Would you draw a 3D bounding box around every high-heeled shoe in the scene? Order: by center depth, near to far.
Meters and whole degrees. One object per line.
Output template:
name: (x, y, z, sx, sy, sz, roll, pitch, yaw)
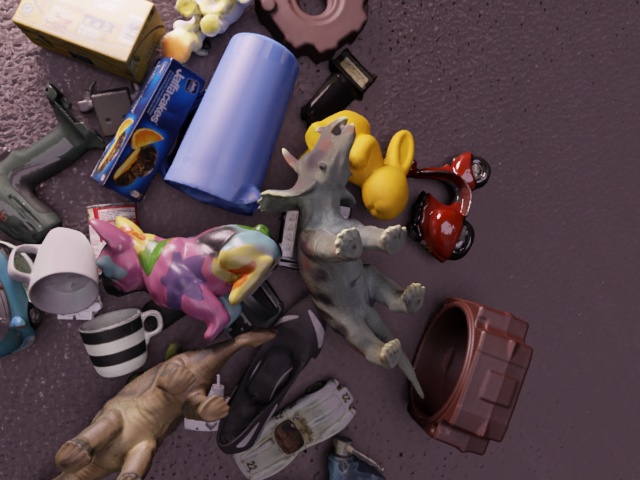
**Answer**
high-heeled shoe: (-0.070, 0.180, 0.764, 0.086, 0.145, 0.248, 24, 91, 17)

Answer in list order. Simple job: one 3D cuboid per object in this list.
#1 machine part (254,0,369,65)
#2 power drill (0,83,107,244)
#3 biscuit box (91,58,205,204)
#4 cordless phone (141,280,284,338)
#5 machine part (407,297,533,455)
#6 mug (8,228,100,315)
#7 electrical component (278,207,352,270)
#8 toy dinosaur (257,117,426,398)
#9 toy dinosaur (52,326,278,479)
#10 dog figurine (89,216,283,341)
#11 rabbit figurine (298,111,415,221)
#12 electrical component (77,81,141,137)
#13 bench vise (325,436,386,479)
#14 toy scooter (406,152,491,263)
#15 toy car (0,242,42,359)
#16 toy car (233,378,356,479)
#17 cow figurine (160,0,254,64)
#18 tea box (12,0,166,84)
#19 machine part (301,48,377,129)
machine part: (-0.010, -0.366, 0.826, 0.179, 0.056, 0.179, 0, 91, -11)
power drill: (-0.423, -0.122, 0.743, 0.207, 0.086, 0.232, -45, 99, -11)
biscuit box: (-0.241, -0.156, 0.758, 0.062, 0.059, 0.202, 29, 87, -40)
cordless phone: (-0.162, 0.104, 0.800, 0.184, 0.089, 0.146, -34, 97, 3)
machine part: (0.210, 0.191, 0.792, 0.087, 0.201, 0.201, 21, 87, -6)
mug: (-0.353, 0.033, 0.715, 0.109, 0.107, 0.080, 13, 124, -32)
electrical component: (-0.002, -0.003, 0.828, 0.134, 0.058, 0.114, 11, 90, -10)
toy dinosaur: (0.031, 0.047, 0.738, 0.131, 0.192, 0.404, -30, 120, -28)
toy dinosaur: (-0.250, 0.249, 0.711, 0.471, 0.198, 0.105, -35, 99, 0)
dog figurine: (-0.182, 0.019, 0.696, 0.219, 0.108, 0.191, 37, 99, 0)
rabbit figurine: (0.069, -0.103, 0.806, 0.162, 0.121, 0.173, -26, 67, -36)
electrical component: (-0.296, -0.196, 0.785, 0.102, 0.045, 0.078, -19, 122, -7)
bench vise: (-0.018, 0.405, 0.789, 0.240, 0.129, 0.223, 4, 101, -23)
toy scooter: (0.186, -0.062, 0.852, 0.135, 0.075, 0.183, 18, 84, -10)
toy car: (-0.426, 0.077, 0.665, 0.109, 0.103, 0.161, -15, 95, -11)
toy car: (-0.038, 0.289, 0.823, 0.202, 0.056, 0.073, -31, 95, -8)
cow figurine: (-0.164, -0.328, 0.789, 0.167, 0.098, 0.068, -41, 102, 11)
tea box: (-0.318, -0.299, 0.748, 0.170, 0.068, 0.098, 22, 81, 3)
machine part: (0.023, -0.229, 0.842, 0.084, 0.039, 0.139, 41, 82, -16)
